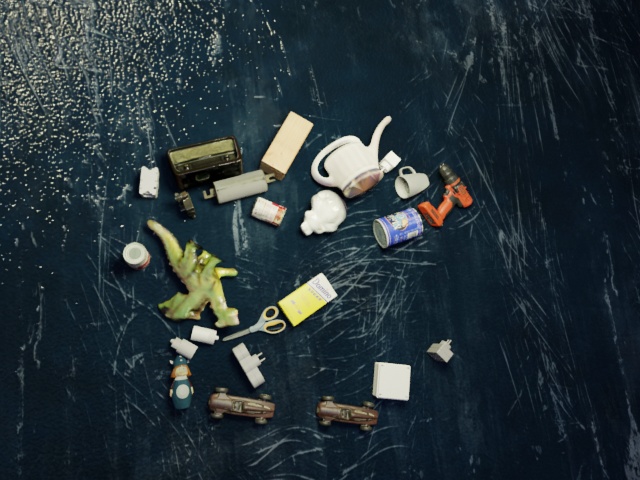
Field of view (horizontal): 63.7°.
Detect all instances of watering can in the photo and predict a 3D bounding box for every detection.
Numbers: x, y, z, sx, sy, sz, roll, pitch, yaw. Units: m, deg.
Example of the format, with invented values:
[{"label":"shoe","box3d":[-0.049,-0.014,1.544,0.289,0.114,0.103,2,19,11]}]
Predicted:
[{"label":"watering can","box3d":[0.140,-0.279,1.767,0.348,0.102,0.228,-31,65,-3]}]

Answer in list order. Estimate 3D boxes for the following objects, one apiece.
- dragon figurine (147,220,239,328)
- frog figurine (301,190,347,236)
[{"label":"dragon figurine","box3d":[-0.411,0.133,1.590,0.411,0.121,0.244,29,82,4]},{"label":"frog figurine","box3d":[0.005,-0.086,1.714,0.161,0.122,0.136,-29,106,-27]}]
